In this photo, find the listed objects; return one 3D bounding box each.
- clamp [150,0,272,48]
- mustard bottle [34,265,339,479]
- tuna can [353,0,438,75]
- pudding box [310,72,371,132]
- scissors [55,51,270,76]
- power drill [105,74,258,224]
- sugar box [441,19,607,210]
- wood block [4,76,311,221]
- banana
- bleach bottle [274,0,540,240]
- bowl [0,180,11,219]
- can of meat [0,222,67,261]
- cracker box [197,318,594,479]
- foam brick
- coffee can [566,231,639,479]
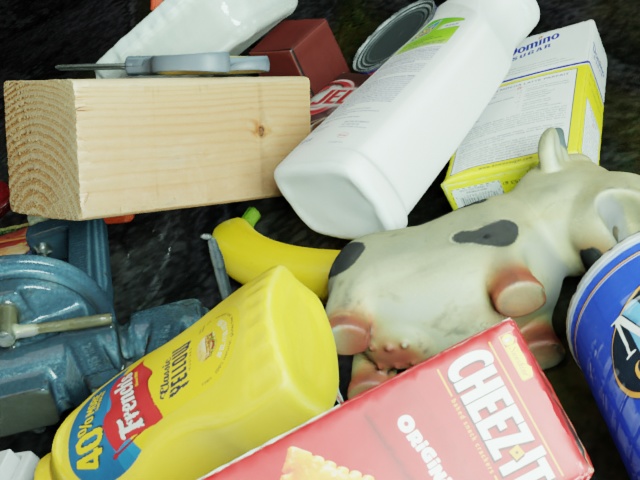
[{"bbox_3d":[-0.093,-0.198,0.994,0.120,0.171,0.039,-12,77,17],"label":"clamp"},{"bbox_3d":[-0.081,0.096,0.549,0.192,0.058,0.096,-34,33,20],"label":"mustard bottle"},{"bbox_3d":[0.070,-0.159,0.887,0.086,0.033,0.086,-36,24,18],"label":"tuna can"},{"bbox_3d":[0.029,-0.091,0.835,0.090,0.039,0.114,-43,35,-24],"label":"pudding box"},{"bbox_3d":[-0.116,-0.131,0.804,0.096,0.016,0.202,-6,10,-36],"label":"scissors"},{"bbox_3d":[-0.158,-0.090,0.955,0.185,0.057,0.187,-3,37,32],"label":"power drill"},{"bbox_3d":[0.146,-0.083,0.736,0.093,0.048,0.176,-12,32,27],"label":"sugar box"},{"bbox_3d":[-0.109,-0.070,0.762,0.090,0.091,0.205,7,11,44],"label":"wood block"},{"bbox_3d":[-0.020,0.011,0.724,0.069,0.037,0.198,-41,35,-21],"label":"banana"},{"bbox_3d":[0.081,-0.107,0.725,0.250,0.068,0.103,-48,28,-24],"label":"bleach bottle"},{"bbox_3d":[-0.324,-0.009,0.892,0.162,0.055,0.162,-39,10,8],"label":"bowl"},{"bbox_3d":[-0.247,0.033,0.837,0.102,0.057,0.083,-9,34,25],"label":"can of meat"},{"bbox_3d":[-0.005,0.121,0.447,0.213,0.072,0.164,-27,-13,-2],"label":"cracker box"},{"bbox_3d":[-0.013,-0.142,0.903,0.053,0.078,0.051,8,47,42],"label":"foam brick"},{"bbox_3d":[0.171,0.070,0.443,0.103,0.102,0.140,-21,33,8],"label":"coffee can"}]
